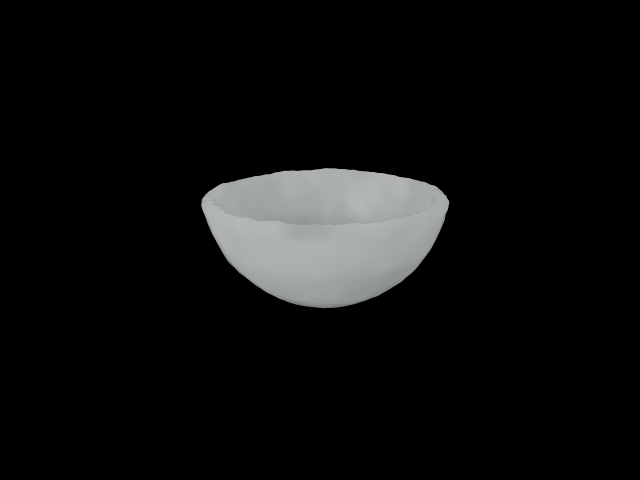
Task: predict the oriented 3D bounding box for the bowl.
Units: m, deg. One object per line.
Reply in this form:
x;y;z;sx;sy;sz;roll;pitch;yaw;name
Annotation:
0.004;0.001;0.400;0.167;0.075;0.167;0;18;0;bowl
